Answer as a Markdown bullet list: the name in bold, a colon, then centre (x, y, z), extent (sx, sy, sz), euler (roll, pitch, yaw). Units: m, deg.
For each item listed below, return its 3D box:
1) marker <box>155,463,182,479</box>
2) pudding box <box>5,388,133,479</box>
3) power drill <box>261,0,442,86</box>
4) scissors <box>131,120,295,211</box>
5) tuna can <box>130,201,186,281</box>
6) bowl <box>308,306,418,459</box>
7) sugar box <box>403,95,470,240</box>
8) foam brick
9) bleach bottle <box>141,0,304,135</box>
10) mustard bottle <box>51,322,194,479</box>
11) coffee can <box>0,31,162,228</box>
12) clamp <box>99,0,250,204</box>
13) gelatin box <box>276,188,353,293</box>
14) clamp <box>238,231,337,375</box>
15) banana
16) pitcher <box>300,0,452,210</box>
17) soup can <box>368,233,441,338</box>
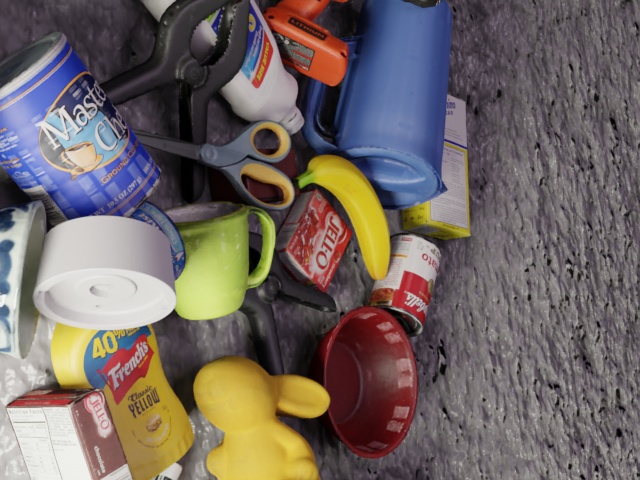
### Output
- **marker**: centre (-0.152, 0.251, 0.934), extent (0.020, 0.020, 0.121), euler (47, 51, -34)
- **pudding box**: centre (-0.195, 0.174, 0.844), extent (0.039, 0.090, 0.113), euler (-24, 102, -47)
- **power drill**: centre (0.026, -0.254, 1.143), extent (0.184, 0.057, 0.187), euler (25, 58, 4)
- **scissors**: centre (-0.095, -0.093, 0.987), extent (0.201, 0.016, 0.096), euler (31, 65, -36)
- **tuna can**: centre (-0.158, 0.008, 0.920), extent (0.033, 0.086, 0.086), euler (-40, 113, -47)
- **bowl**: centre (0.037, 0.152, 1.144), extent (0.161, 0.055, 0.162), euler (11, 75, -48)
- **sugar box**: centre (0.142, -0.094, 1.319), extent (0.093, 0.048, 0.176), euler (13, 70, -47)
- **foam brick**: centre (-0.066, -0.062, 1.064), extent (0.078, 0.053, 0.051), euler (-8, 90, -51)
- **bleach bottle**: centre (-0.091, -0.206, 1.055), extent (0.250, 0.068, 0.102), euler (51, 52, -34)
- **mustard bottle**: centre (-0.176, 0.108, 0.902), extent (0.096, 0.058, 0.191), euler (-31, 106, -47)
- **coffee can**: centre (-0.209, -0.082, 0.862), extent (0.140, 0.103, 0.102), euler (56, 46, -26)
- **clamp**: centre (-0.120, -0.146, 0.983), extent (0.210, 0.036, 0.164), euler (-55, 131, -10)
- **gelatin box**: centre (-0.007, 0.001, 1.138), extent (0.073, 0.030, 0.089), euler (51, 49, -31)
- **clamp**: centre (-0.060, 0.060, 1.062), extent (0.171, 0.039, 0.120), euler (45, 51, -26)
- **banana**: centre (0.033, -0.034, 1.136), extent (0.069, 0.037, 0.197), euler (-53, 134, -11)
- **pitcher**: centre (0.075, -0.170, 1.200), extent (0.149, 0.145, 0.242), euler (58, 36, -57)
- **soup can**: centre (0.096, 0.051, 1.221), extent (0.068, 0.069, 0.102), euler (43, 53, -36)
